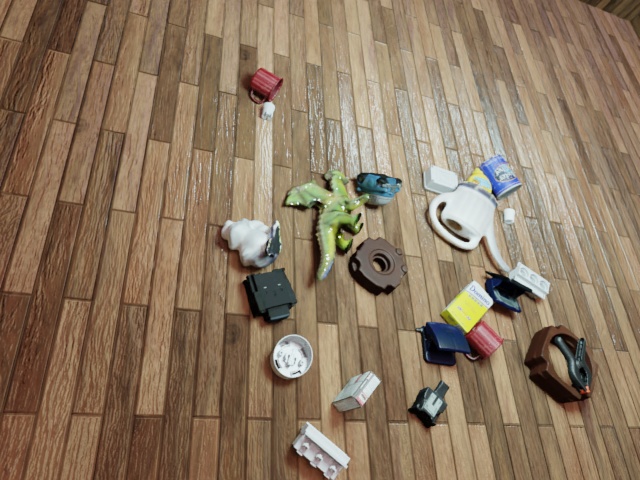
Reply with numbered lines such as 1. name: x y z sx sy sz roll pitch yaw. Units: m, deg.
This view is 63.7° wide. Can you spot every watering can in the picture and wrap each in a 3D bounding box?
1. watering can: 0.532 -0.057 1.745 0.347 0.103 0.227 34 74 -4

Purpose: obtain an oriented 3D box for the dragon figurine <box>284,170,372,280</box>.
1. dragon figurine: 0.005 -0.078 1.545 0.244 0.119 0.419 27 50 12

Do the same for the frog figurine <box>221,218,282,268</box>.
1. frog figurine: -0.190 0.007 1.397 0.159 0.120 0.140 1 64 17
